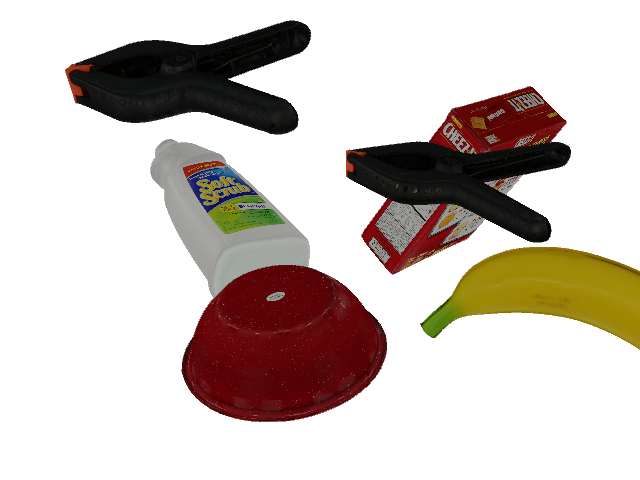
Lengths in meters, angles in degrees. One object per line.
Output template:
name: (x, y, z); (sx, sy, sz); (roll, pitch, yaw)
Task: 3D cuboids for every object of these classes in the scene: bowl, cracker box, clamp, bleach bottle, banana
bowl: (-0.031, 0.066, 0.821); (0.162, 0.055, 0.162); (-5, 31, 3)
cracker box: (0.161, -0.071, 1.228); (0.163, 0.072, 0.214); (-22, -25, -45)
clamp: (-0.086, -0.118, 0.741); (0.171, 0.039, 0.120); (6, 36, 12)
bleach bottle: (-0.110, -0.034, 1.052); (0.102, 0.068, 0.251); (-9, 34, -29)
clamp: (0.129, -0.063, 0.992); (0.210, 0.036, 0.164); (12, 33, 21)
banana: (0.158, 0.046, 0.575); (0.198, 0.070, 0.037); (18, 13, 14)
